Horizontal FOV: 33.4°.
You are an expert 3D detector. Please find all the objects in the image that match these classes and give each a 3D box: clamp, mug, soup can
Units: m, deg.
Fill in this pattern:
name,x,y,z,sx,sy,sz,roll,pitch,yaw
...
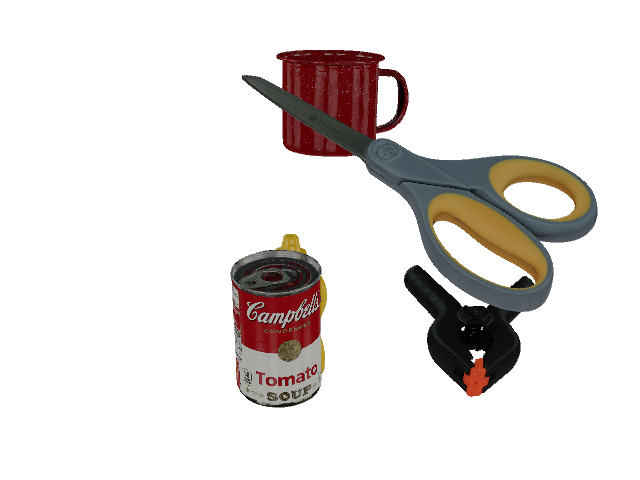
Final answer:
name,x,y,z,sx,sy,sz,roll,pitch,yaw
clamp,0.143,0.074,0.935,0.120,0.039,0.171,-4,33,-2
mug,0.020,-0.120,0.924,0.117,0.081,0.093,-4,17,-15
soup can,-0.033,0.067,0.815,0.068,0.102,0.068,0,27,0

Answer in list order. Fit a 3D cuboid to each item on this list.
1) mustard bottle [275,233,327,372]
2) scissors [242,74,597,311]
name,x,y,z,sx,sy,sz,roll,pitch,yaw
mustard bottle,-0.040,0.084,1.362,0.096,0.192,0.058,-1,20,-8
scissors,0.053,-0.043,0.528,0.096,0.016,0.202,-26,54,-22
